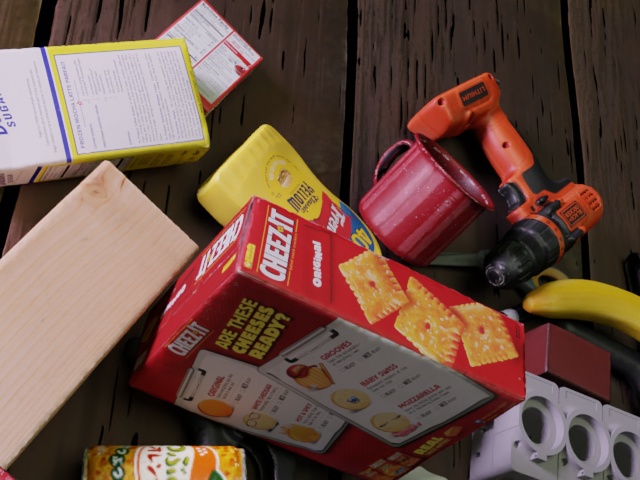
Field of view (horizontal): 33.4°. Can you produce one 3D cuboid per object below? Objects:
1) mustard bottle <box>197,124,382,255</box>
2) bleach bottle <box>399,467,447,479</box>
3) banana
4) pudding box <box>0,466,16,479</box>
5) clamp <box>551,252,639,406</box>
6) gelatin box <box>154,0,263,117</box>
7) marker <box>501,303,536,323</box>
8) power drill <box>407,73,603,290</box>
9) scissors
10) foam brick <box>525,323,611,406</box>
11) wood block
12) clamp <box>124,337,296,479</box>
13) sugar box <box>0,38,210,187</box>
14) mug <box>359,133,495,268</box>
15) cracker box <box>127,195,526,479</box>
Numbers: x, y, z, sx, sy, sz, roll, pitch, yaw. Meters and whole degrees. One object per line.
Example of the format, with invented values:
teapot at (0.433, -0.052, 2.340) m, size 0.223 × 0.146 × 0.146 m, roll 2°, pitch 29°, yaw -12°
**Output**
mustard bottle at (-0.005, 0.001, 0.863) m, size 0.191 × 0.058 × 0.096 m, roll 46°, pitch 41°, yaw -7°
bleach bottle at (0.106, 0.274, 0.802) m, size 0.102 × 0.068 × 0.251 m, roll -8°, pitch 70°, yaw -37°
banana at (0.274, 0.074, 0.986) m, size 0.197 × 0.037 × 0.069 m, roll 25°, pitch 40°, yaw -12°
pudding box at (-0.205, 0.164, 0.614) m, size 0.090 × 0.114 × 0.039 m, roll 45°, pitch 47°, yaw -7°
clamp at (0.318, 0.126, 1.032) m, size 0.164 × 0.036 × 0.210 m, roll -23°, pitch 77°, yaw -37°
gelatin box at (-0.101, -0.149, 0.893) m, size 0.073 × 0.030 × 0.089 m, roll 44°, pitch 52°, yaw -6°
marker at (0.152, 0.077, 0.957) m, size 0.120 × 0.020 × 0.020 m, roll -16°, pitch 77°, yaw -38°
power drill at (0.166, -0.056, 0.995) m, size 0.184 × 0.057 × 0.187 m, roll -31°, pitch 83°, yaw -46°
scissors at (0.167, 0.034, 0.987) m, size 0.201 × 0.016 × 0.096 m, roll -16°, pitch 71°, yaw -38°
foam brick at (0.215, 0.117, 0.956) m, size 0.078 × 0.053 × 0.051 m, roll 25°, pitch 55°, yaw -20°
wood block at (-0.185, 0.055, 0.697) m, size 0.091 × 0.090 × 0.205 m, roll 44°, pitch 50°, yaw -8°
clamp at (-0.058, 0.129, 0.779) m, size 0.120 × 0.039 × 0.171 m, roll -24°, pitch 83°, yaw -35°
sugar box at (-0.176, -0.095, 0.791) m, size 0.176 × 0.048 × 0.093 m, roll -10°, pitch 78°, yaw -26°
mug at (0.083, -0.039, 0.916) m, size 0.093 × 0.082 × 0.117 m, roll 26°, pitch 24°, yaw -47°
cracker box at (0.004, 0.076, 0.718) m, size 0.213 × 0.164 × 0.072 m, roll 26°, pitch 47°, yaw -19°
